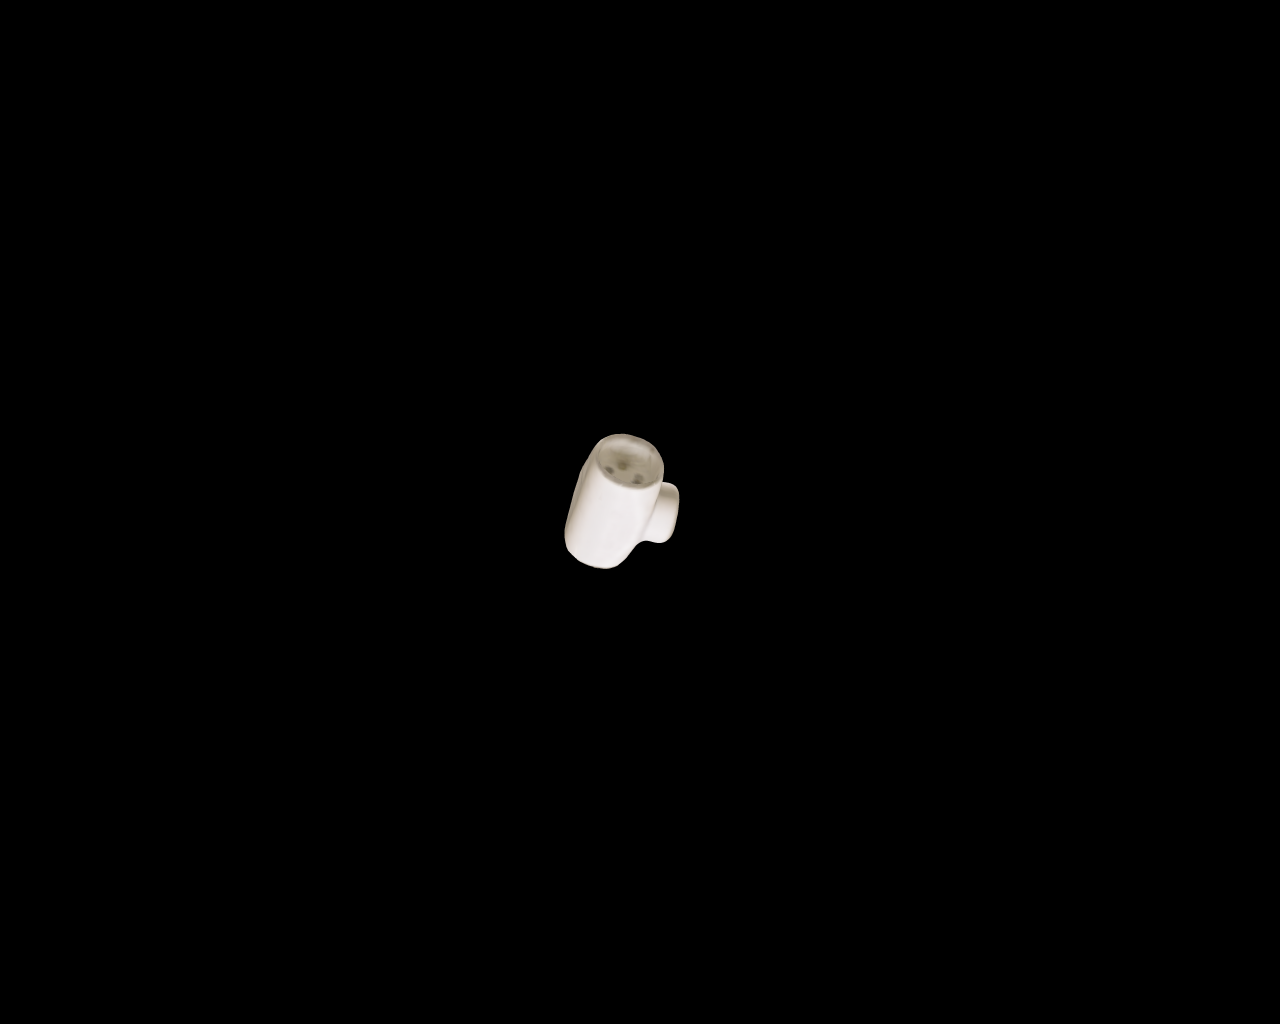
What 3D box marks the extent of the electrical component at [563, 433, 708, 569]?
[{"bbox_3d":[0.001,-0.003,0.650,0.079,0.044,0.077,11,-43,-12],"label":"electrical component"}]
